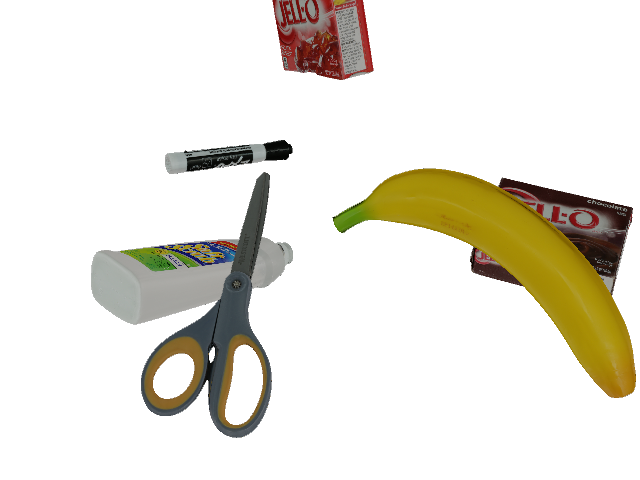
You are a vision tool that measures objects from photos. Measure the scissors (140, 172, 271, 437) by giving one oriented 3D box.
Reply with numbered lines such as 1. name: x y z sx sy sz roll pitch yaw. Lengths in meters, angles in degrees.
1. scissors: -0.076 0.041 0.736 0.096 0.202 0.016 -7 -32 2

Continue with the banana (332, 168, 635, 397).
1. banana: 0.107 0.012 0.616 0.198 0.070 0.037 32 19 10

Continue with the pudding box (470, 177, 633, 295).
1. pudding box: 0.187 -0.001 0.862 0.113 0.039 0.090 16 45 14

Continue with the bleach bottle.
1. bleach bottle: -0.139 0.034 1.269 0.250 0.068 0.103 -13 30 -42

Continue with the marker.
1. marker: -0.082 -0.077 0.978 0.121 0.020 0.020 -9 4 -24

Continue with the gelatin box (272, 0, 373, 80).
1. gelatin box: -0.002 -0.155 0.754 0.030 0.073 0.089 -19 22 -25
